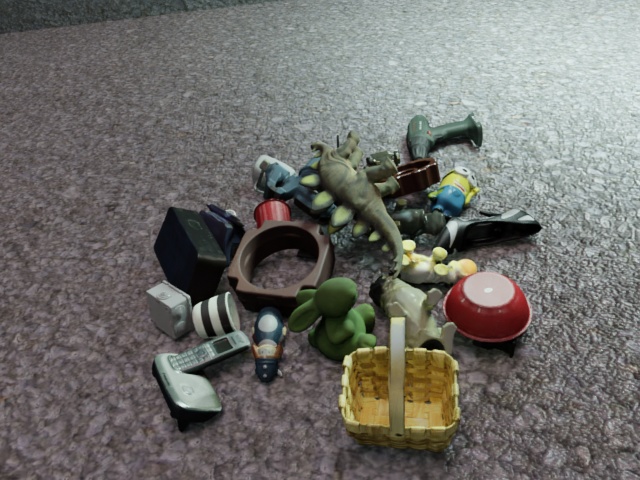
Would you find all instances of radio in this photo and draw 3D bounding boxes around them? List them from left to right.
[{"bbox_3d":[-0.292,0.031,1.191,0.073,0.131,0.230,10,26,-39],"label":"radio"}]

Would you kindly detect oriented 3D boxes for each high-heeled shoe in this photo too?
[{"bbox_3d":[0.360,-0.005,1.155,0.145,0.086,0.249,25,44,37],"label":"high-heeled shoe"}]

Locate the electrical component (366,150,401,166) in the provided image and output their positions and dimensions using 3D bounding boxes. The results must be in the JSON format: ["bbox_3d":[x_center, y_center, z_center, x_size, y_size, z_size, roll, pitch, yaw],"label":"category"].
[{"bbox_3d":[0.176,-0.223,1.483,0.102,0.045,0.078,-10,41,-1],"label":"electrical component"}]

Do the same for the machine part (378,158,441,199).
[{"bbox_3d":[0.214,-0.151,1.332,0.179,0.056,0.179,-17,13,4],"label":"machine part"}]

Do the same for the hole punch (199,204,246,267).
[{"bbox_3d":[-0.236,-0.012,1.262,0.092,0.115,0.142,-41,48,-23],"label":"hole punch"}]

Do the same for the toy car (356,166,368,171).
[{"bbox_3d":[0.094,-0.135,1.390,0.089,0.053,0.202,-5,38,0],"label":"toy car"}]

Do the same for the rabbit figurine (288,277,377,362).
[{"bbox_3d":[0.027,0.130,0.992,0.159,0.170,0.121,3,41,13],"label":"rabbit figurine"}]

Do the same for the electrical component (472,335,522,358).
[{"bbox_3d":[0.313,0.162,0.999,0.119,0.047,0.075,20,47,29],"label":"electrical component"}]

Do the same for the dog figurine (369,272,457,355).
[{"bbox_3d":[0.166,0.154,1.016,0.121,0.172,0.190,-7,5,-8],"label":"dog figurine"}]

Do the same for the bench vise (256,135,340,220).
[{"bbox_3d":[-0.031,-0.162,1.365,0.224,0.128,0.240,31,59,15],"label":"bench vise"}]

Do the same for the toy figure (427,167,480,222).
[{"bbox_3d":[0.312,-0.107,1.291,0.089,0.082,0.180,-8,37,46],"label":"toy figure"}]

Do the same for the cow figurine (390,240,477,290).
[{"bbox_3d":[0.231,0.066,1.103,0.167,0.098,0.068,14,53,5],"label":"cow figurine"}]

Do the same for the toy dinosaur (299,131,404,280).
[{"bbox_3d":[0.077,-0.098,1.175,0.198,0.104,0.472,-37,46,-4],"label":"toy dinosaur"}]

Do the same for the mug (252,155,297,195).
[{"bbox_3d":[-0.124,-0.168,1.452,0.107,0.080,0.109,18,61,16],"label":"mug"}]

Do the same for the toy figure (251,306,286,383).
[{"bbox_3d":[-0.101,0.198,1.026,0.064,0.057,0.154,-23,38,18],"label":"toy figure"}]

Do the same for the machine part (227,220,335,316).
[{"bbox_3d":[-0.078,0.059,1.143,0.201,0.087,0.201,4,52,16],"label":"machine part"}]

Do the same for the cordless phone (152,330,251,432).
[{"bbox_3d":[-0.197,0.243,0.972,0.184,0.088,0.147,-23,41,-22],"label":"cordless phone"}]

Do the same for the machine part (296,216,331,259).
[{"bbox_3d":[-0.003,-0.004,1.263,0.084,0.039,0.139,4,43,24],"label":"machine part"}]

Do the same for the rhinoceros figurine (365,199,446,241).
[{"bbox_3d":[0.186,-0.034,1.215,0.190,0.112,0.073,-4,60,26],"label":"rhinoceros figurine"}]

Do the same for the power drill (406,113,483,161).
[{"bbox_3d":[0.346,-0.285,1.509,0.207,0.085,0.232,-13,36,7],"label":"power drill"}]
